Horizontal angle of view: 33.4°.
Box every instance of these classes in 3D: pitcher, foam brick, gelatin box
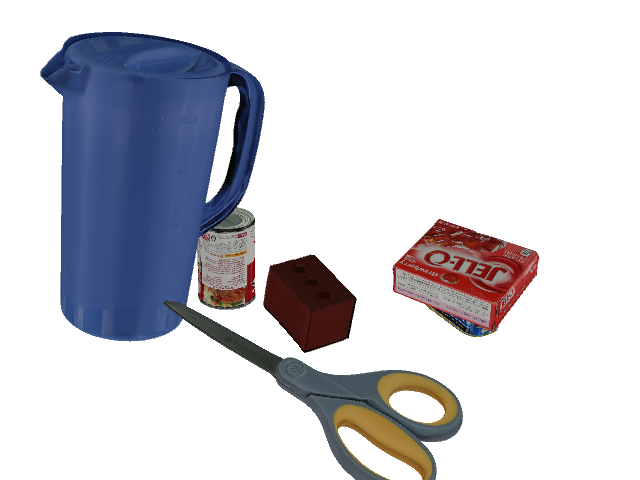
[{"bbox_3d":[-0.144,-0.044,0.891,0.149,0.243,0.144,14,24,10],"label":"pitcher"},{"bbox_3d":[-0.011,0.058,1.007,0.052,0.051,0.078,-15,41,-31],"label":"foam brick"},{"bbox_3d":[0.111,0.024,0.817,0.089,0.030,0.073,20,42,28],"label":"gelatin box"}]

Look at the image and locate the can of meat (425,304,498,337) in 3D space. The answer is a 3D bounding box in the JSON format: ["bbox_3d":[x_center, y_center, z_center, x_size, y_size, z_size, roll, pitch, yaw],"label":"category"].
[{"bbox_3d":[0.170,0.053,1.246,0.057,0.084,0.102,-20,41,-32],"label":"can of meat"}]

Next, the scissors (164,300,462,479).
[{"bbox_3d":[0.003,0.078,0.648,0.096,0.016,0.202,-26,53,-36],"label":"scissors"}]

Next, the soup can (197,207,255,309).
[{"bbox_3d":[-0.109,0.020,1.238,0.068,0.102,0.068,1,25,-1],"label":"soup can"}]
